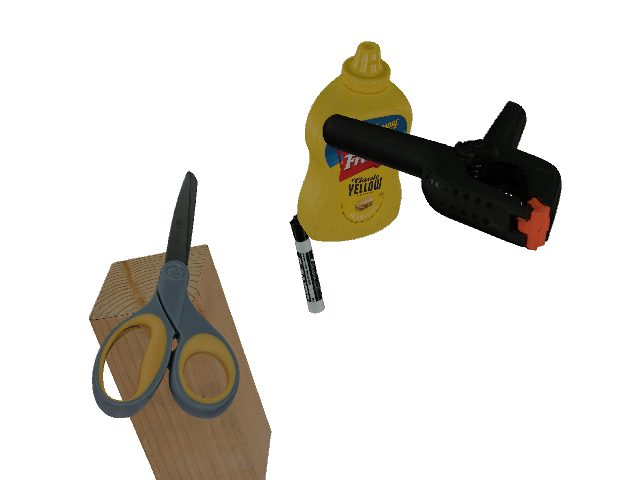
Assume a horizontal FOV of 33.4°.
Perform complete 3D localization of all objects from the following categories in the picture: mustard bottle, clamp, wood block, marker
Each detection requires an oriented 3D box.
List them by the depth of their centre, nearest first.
[{"bbox_3d":[0.096,-0.051,0.746,0.164,0.036,0.210,-4,27,-9],"label":"clamp"},{"bbox_3d":[-0.114,0.120,0.916,0.090,0.206,0.090,-11,29,10],"label":"wood block"},{"bbox_3d":[0.033,-0.089,0.939,0.096,0.192,0.058,-13,45,-20],"label":"mustard bottle"},{"bbox_3d":[-0.015,0.026,1.193,0.020,0.121,0.020,-9,27,5],"label":"marker"}]

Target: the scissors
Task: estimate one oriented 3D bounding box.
[{"bbox_3d":[-0.079,0.036,0.686,0.096,0.201,0.016,21,-42,3],"label":"scissors"}]
